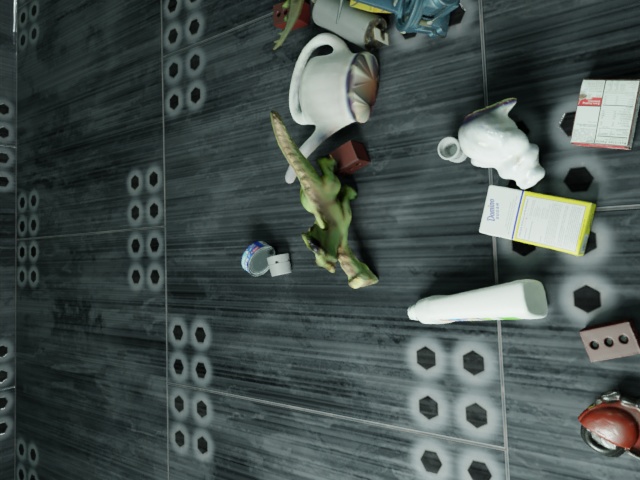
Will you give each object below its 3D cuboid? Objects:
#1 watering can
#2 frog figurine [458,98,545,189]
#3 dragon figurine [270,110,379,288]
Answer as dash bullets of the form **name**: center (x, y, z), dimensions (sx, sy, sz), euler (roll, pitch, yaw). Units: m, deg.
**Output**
- **watering can**: center (0.019, -0.295, 1.156), dimensions (0.224, 0.104, 0.348), euler (7, 90, 36)
- **frog figurine**: center (0.323, -0.161, 0.927), dimensions (0.136, 0.123, 0.160), euler (-25, 82, 67)
- **dragon figurine**: center (0.003, -0.053, 1.047), dimensions (0.121, 0.404, 0.249), euler (-28, 33, 18)
